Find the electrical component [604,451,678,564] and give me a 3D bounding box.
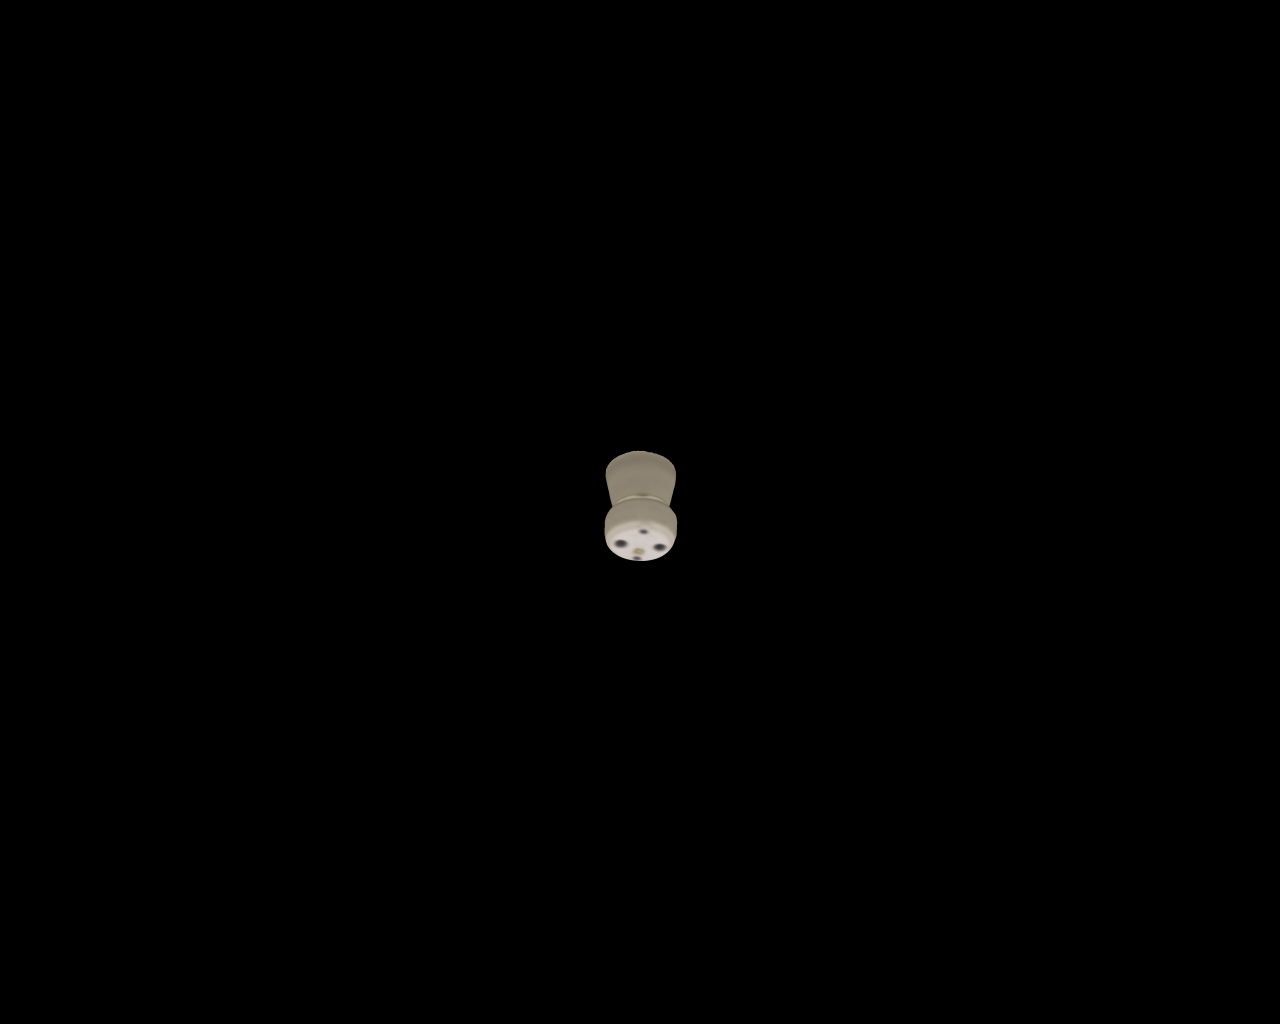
[{"bbox_3d":[0.001,-0.003,0.650,0.045,0.055,0.044,0,-35,0],"label":"electrical component"}]
